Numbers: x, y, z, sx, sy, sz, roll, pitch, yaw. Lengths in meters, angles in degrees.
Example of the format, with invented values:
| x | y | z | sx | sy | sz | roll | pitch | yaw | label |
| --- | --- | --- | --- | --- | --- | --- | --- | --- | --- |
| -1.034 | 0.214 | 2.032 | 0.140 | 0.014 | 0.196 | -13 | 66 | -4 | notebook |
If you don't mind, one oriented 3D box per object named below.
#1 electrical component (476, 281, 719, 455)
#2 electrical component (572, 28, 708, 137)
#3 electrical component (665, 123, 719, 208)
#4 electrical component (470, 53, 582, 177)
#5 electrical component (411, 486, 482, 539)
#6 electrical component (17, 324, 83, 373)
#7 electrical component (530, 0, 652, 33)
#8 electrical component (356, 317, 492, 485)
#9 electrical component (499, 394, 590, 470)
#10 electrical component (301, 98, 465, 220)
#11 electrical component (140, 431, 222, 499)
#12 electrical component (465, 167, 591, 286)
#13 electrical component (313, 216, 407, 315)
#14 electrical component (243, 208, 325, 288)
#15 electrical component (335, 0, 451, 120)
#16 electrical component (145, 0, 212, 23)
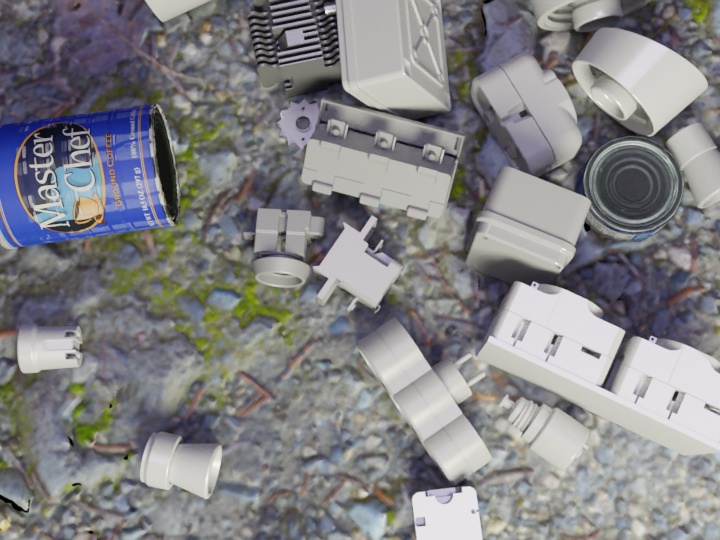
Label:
| x | y | z | sx | sy | sz | roll | pitch | yaw | label |
| --- | --- | --- | --- | --- | --- | --- | --- | --- | --- |
| 0.192 | 0.075 | 0.839 | 0.186 | 0.105 | 0.060 | 25 | 80 | 6 | electrical component |
| 0.227 | -0.159 | 0.889 | 0.099 | 0.099 | 0.064 | 43 | 89 | 9 | electrical component |
| 0.286 | -0.090 | 0.902 | 0.044 | 0.044 | 0.065 | -28 | 75 | -4 | electrical component |
| 0.143 | -0.130 | 0.906 | 0.059 | 0.053 | 0.095 | -29 | 80 | -4 | electrical component |
| 0.070 | 0.216 | 0.840 | 0.050 | 0.055 | 0.089 | -7 | 79 | 0 | electrical component |
| -0.255 | 0.064 | 0.887 | 0.046 | 0.040 | 0.040 | -2 | 79 | -5 | electrical component |
| 0.194 | -0.234 | 0.900 | 0.108 | 0.108 | 0.060 | -11 | 85 | -1 | electrical component |
| 0.065 | 0.095 | 0.865 | 0.074 | 0.052 | 0.138 | -34 | 80 | -5 | electrical component |
| 0.147 | 0.127 | 0.863 | 0.078 | 0.040 | 0.040 | 34 | 82 | 8 | electrical component |
| 0.017 | -0.086 | 0.889 | 0.121 | 0.063 | 0.078 | 15 | 121 | 4 | electrical component |
| -0.143 | 0.156 | 0.863 | 0.055 | 0.045 | 0.045 | 12 | 80 | 4 | electrical component |
| 0.130 | -0.028 | 0.857 | 0.078 | 0.113 | 0.057 | 22 | 78 | 6 | electrical component |
| 0.000 | 0.000 | 0.891 | 0.064 | 0.042 | 0.081 | 33 | 82 | 4 | electrical component |
| -0.064 | -0.018 | 0.894 | 0.066 | 0.048 | 0.055 | 3 | 72 | 2 | electrical component |
| 0.029 | -0.189 | 0.888 | 0.056 | 0.109 | 0.108 | -10 | 78 | 24 | electrical component |
| -0.179 | -0.263 | 0.915 | 0.060 | 0.108 | 0.108 | -30 | 80 | 2 | electrical component |
